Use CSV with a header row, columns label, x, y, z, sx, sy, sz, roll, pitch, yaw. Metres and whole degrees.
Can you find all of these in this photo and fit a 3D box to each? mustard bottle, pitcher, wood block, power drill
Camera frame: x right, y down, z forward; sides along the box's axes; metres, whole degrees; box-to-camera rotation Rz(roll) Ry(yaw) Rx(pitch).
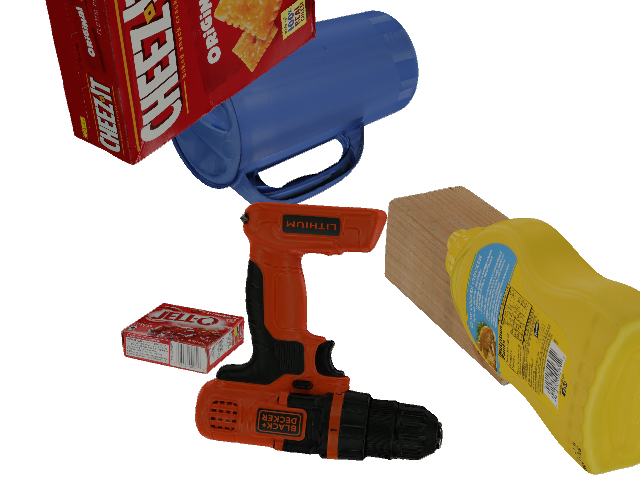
label,x,y,z,sx,sy,sz,roll,pitch,yaw
mustard bottle,0.124,0.041,0.615,0.058,0.096,0.192,-9,28,-19
pitcher,-0.019,-0.138,1.044,0.242,0.149,0.145,-23,32,-32
wood block,0.150,0.034,0.996,0.090,0.090,0.206,-12,30,-23
power drill,0.004,0.068,0.790,0.184,0.187,0.057,5,-1,5

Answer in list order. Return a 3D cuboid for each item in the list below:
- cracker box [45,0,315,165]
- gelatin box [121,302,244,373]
label,x,y,z,sx,sy,sz,roll,pitch,yaw
cracker box,-0.092,-0.179,0.774,0.072,0.164,0.213,27,50,27
gelatin box,-0.125,0.087,0.973,0.089,0.030,0.073,9,20,22
